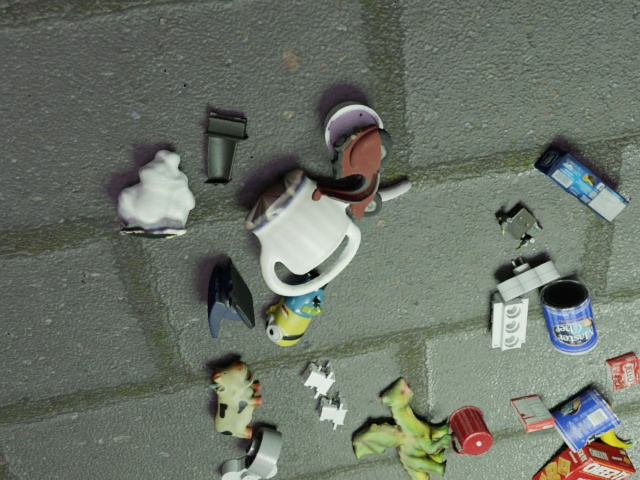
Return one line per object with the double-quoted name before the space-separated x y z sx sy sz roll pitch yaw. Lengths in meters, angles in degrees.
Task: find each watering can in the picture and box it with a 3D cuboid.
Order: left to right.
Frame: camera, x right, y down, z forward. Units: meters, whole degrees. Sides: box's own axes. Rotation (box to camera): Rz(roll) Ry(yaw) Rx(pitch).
"watering can" 0.003 -0.051 1.007 0.348 0.105 0.222 -46 110 -4

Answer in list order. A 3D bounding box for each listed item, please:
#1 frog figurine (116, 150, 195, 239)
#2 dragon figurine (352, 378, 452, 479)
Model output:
"frog figurine" -0.305 -0.084 0.958 0.137 0.121 0.161 -2 79 2
"dragon figurine" 0.203 0.532 1.312 0.243 0.124 0.403 9 112 7
